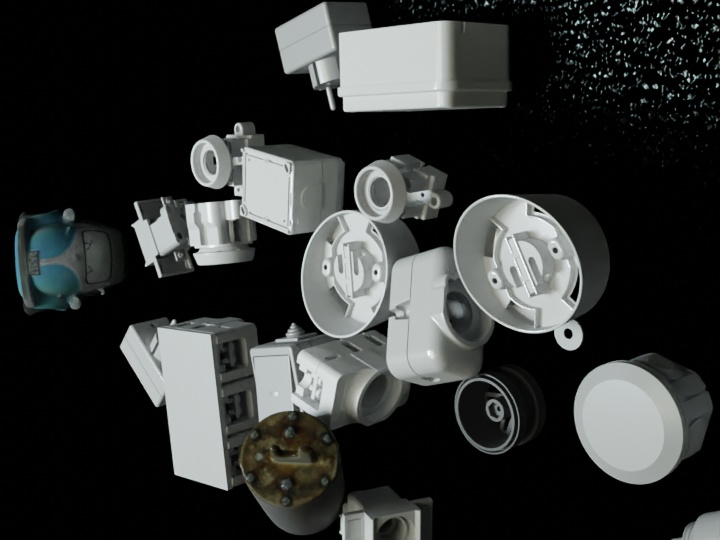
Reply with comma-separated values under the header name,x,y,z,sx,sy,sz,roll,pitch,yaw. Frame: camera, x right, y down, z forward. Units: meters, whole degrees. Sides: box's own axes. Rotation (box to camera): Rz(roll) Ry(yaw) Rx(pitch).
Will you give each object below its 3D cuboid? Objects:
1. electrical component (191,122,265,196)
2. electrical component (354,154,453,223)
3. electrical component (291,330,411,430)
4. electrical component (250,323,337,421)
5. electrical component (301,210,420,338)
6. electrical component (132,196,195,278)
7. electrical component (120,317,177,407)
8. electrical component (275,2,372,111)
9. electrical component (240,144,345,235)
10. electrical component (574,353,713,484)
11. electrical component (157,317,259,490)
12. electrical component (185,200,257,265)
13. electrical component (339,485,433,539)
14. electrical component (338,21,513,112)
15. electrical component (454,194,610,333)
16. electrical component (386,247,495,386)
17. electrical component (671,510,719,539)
name,x,y,z,sx,sy,sz,roll,pitch,yaw
electrical component,-0.119,-0.099,0.976,0.048,0.055,0.066,8,105,45
electrical component,0.029,-0.062,0.829,0.066,0.055,0.048,33,121,37
electrical component,-0.002,0.089,0.872,0.056,0.089,0.050,29,119,39
electrical component,-0.057,0.096,0.953,0.062,0.061,0.096,-8,94,47
electrical component,0.000,0.000,0.868,0.099,0.064,0.099,14,109,44
electrical component,-0.189,-0.037,1.075,0.064,0.042,0.081,-27,80,44
electrical component,-0.198,0.083,1.109,0.083,0.047,0.075,53,132,24
electrical component,-0.024,-0.168,0.866,0.066,0.047,0.076,-14,88,47
electrical component,-0.060,-0.072,0.922,0.096,0.061,0.061,22,115,50
electrical component,0.186,0.095,0.705,0.080,0.051,0.080,13,109,44
electrical component,-0.138,0.126,1.045,0.089,0.062,0.150,3,101,46
electrical component,-0.128,-0.035,1.001,0.078,0.058,0.057,-1,95,46
electrical component,0.018,0.250,0.907,0.063,0.079,0.121,-152,59,-64
electrical component,0.046,-0.144,0.777,0.113,0.078,0.057,6,101,46
electrical component,0.119,-0.006,0.741,0.099,0.064,0.099,13,108,44
electrical component,0.061,0.034,0.802,0.059,0.054,0.095,-17,63,47
electrical component,0.227,0.177,0.687,0.062,0.043,0.043,-28,79,48
